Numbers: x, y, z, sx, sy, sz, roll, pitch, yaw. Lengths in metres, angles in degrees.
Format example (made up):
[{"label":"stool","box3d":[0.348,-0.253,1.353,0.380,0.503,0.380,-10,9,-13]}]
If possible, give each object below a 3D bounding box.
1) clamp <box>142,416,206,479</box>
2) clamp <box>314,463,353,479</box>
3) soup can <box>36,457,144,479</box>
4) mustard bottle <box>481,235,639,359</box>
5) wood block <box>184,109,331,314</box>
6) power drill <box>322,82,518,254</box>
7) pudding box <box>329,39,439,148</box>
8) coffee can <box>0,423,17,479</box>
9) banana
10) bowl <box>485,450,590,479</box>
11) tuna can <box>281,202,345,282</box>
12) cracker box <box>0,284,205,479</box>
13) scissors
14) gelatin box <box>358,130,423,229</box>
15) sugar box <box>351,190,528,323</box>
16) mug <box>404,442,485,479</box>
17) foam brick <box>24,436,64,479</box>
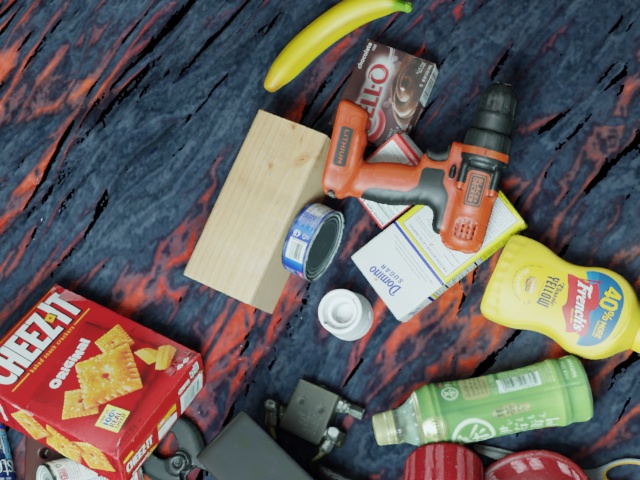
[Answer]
[{"label":"clamp","box3d":[-0.145,0.253,1.215,0.120,0.039,0.171,-34,73,-6]},{"label":"clamp","box3d":[0.098,0.291,1.133,0.164,0.036,0.210,-22,76,2]},{"label":"soup can","box3d":[-0.258,0.272,1.199,0.069,0.102,0.068,18,112,53]},{"label":"mustard bottle","box3d":[0.273,0.071,1.119,0.192,0.058,0.096,23,83,18]},{"label":"wood block","box3d":[-0.062,-0.031,1.219,0.090,0.090,0.206,23,86,19]},{"label":"power drill","box3d":[0.105,-0.093,1.132,0.188,0.057,0.184,14,89,8]},{"label":"pudding box","box3d":[0.075,-0.164,1.233,0.090,0.039,0.113,24,87,19]},{"label":"coffee can","box3d":[-0.414,0.265,1.254,0.103,0.102,0.140,-22,74,11]},{"label":"banana","box3d":[0.014,-0.245,1.258,0.198,0.037,0.069,-30,31,16]},{"label":"bowl","box3d":[0.212,0.294,1.064,0.162,0.055,0.162,-27,38,23]},{"label":"tuna can","box3d":[-0.008,0.001,1.199,0.034,0.086,0.086,24,86,20]},{"label":"cracker box","box3d":[-0.263,0.158,1.208,0.214,0.072,0.164,23,50,19]},{"label":"scissors","box3d":[0.259,0.264,1.107,0.202,0.016,0.096,-1,79,16]},{"label":"gelatin box","box3d":[0.081,-0.067,1.195,0.089,0.030,0.073,-40,86,28]},{"label":"sugar box","box3d":[0.132,0.002,1.181,0.176,0.048,0.093,-39,73,9]},{"label":"mug","box3d":[0.114,0.262,1.070,0.117,0.093,0.081,-29,33,29]},{"label":"foam brick","box3d":[-0.312,0.251,1.255,0.053,0.051,0.078,-5,78,15]}]
